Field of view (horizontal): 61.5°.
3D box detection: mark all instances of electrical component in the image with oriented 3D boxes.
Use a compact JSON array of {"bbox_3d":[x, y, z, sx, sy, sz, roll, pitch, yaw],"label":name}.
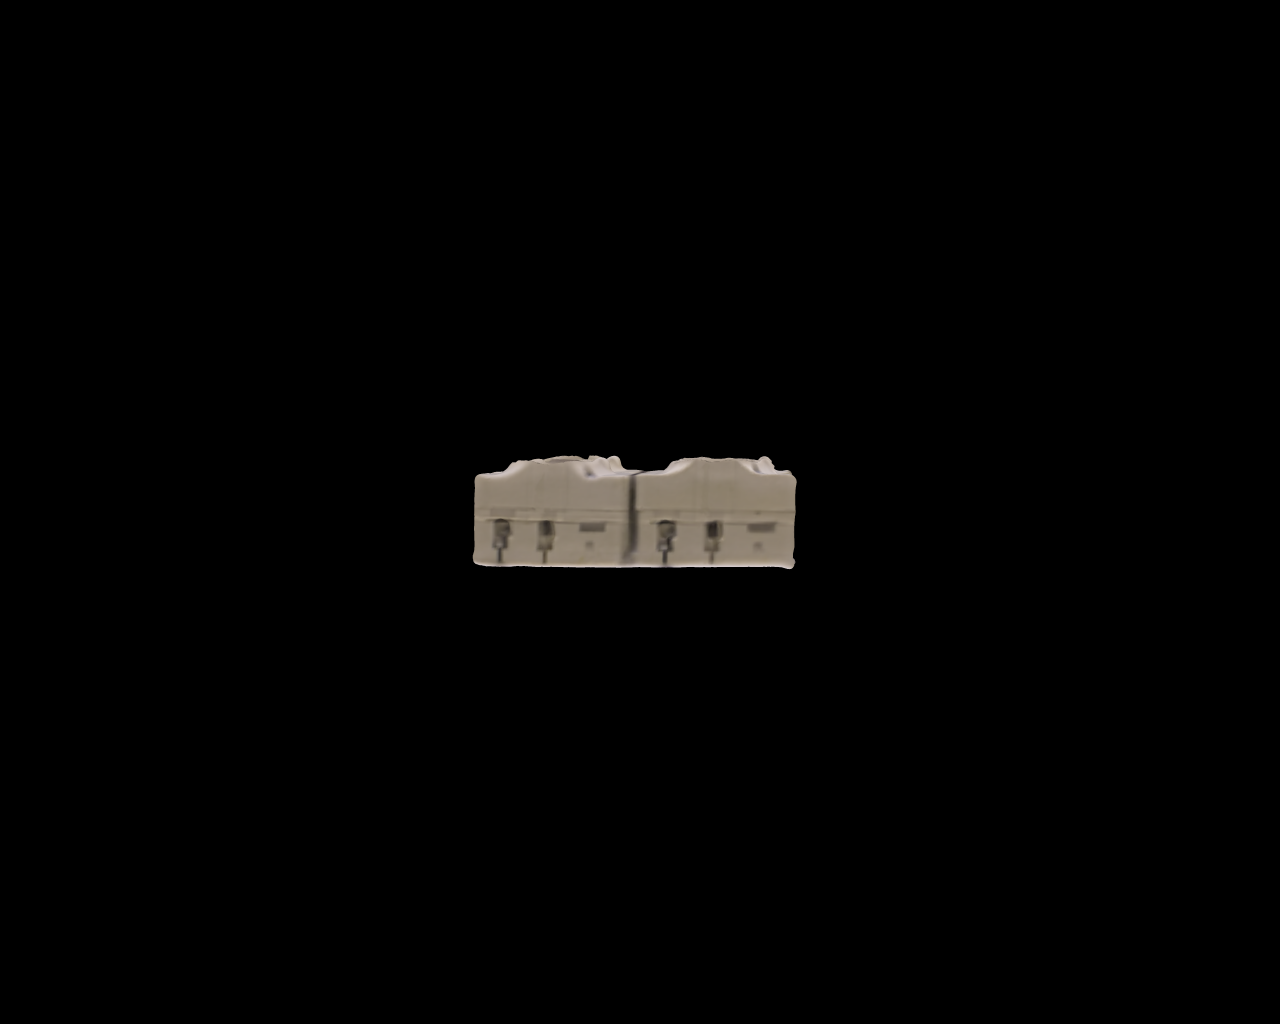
[{"bbox_3d":[0.001,-0.003,0.650,0.186,0.060,0.105,0,4,7],"label":"electrical component"}]
